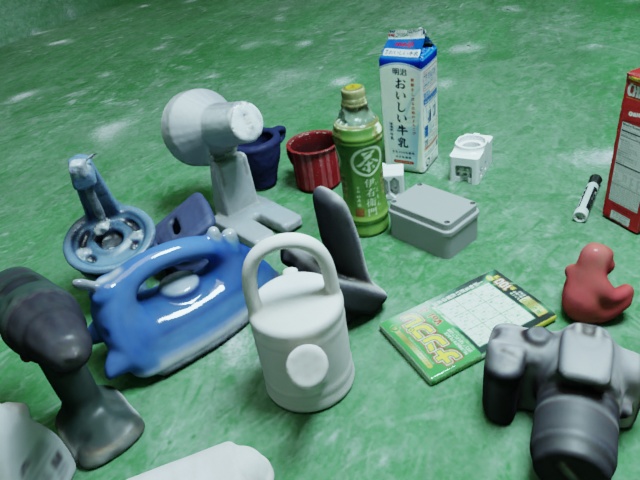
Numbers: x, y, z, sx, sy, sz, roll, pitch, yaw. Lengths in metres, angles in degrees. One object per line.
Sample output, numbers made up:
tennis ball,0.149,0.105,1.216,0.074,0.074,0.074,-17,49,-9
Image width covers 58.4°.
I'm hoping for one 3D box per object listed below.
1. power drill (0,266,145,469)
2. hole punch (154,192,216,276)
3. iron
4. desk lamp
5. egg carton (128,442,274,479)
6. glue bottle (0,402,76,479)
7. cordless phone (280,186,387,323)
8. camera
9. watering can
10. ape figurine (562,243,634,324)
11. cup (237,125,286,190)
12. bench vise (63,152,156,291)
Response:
power drill,-0.250,0.122,0.564,0.076,0.209,0.228,-33,41,-31
hole punch,-0.198,-0.006,0.842,0.101,0.091,0.108,-20,36,-15
iron,-0.166,0.053,0.705,0.259,0.142,0.118,-29,39,-26
desk lamp,-0.137,-0.122,0.887,0.118,0.214,0.202,-34,42,-32
egg carton,-0.106,0.239,0.485,0.150,0.069,0.107,-18,35,-13
glue bottle,-0.279,0.184,0.514,0.037,0.173,0.078,-1,35,13
cordless phone,0.006,0.002,0.699,0.094,0.185,0.147,-29,39,-27
camera,0.216,0.145,0.520,0.142,0.101,0.137,8,38,23
watering can,-0.020,0.081,0.584,0.101,0.194,0.172,-25,37,-21
ape figurine,0.312,0.044,0.651,0.076,0.092,0.077,-20,36,-15
cup,-0.099,-0.146,1.018,0.091,0.095,0.118,21,45,37
bench vise,-0.309,-0.030,0.788,0.122,0.220,0.206,-31,40,-28
